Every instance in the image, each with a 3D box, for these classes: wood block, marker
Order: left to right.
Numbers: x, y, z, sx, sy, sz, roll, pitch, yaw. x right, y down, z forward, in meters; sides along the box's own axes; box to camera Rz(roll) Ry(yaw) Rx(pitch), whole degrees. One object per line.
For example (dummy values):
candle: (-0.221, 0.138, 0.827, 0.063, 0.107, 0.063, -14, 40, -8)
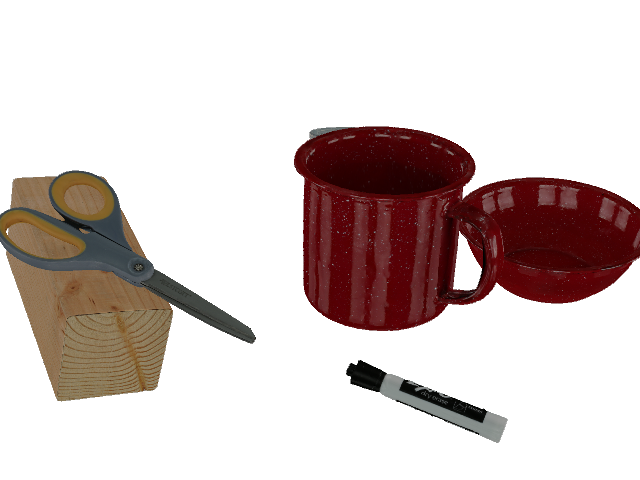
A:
wood block: (-0.210, 0.035, 0.942, 0.090, 0.091, 0.206, -3, 36, -29)
marker: (0.076, 0.116, 0.775, 0.121, 0.020, 0.020, 21, 5, 13)

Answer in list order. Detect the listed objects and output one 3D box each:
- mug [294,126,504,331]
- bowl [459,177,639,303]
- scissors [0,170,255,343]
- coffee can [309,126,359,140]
mug: (0.042, -0.003, 0.558, 0.117, 0.081, 0.093, 18, 32, 29)
bowl: (0.192, 0.006, 0.897, 0.162, 0.055, 0.162, 0, 30, 0)
scissors: (-0.127, 0.005, 0.753, 0.202, 0.096, 0.016, 16, -38, 6)
coffee can: (0.038, -0.040, 1.087, 0.103, 0.140, 0.103, 2, 13, -1)
